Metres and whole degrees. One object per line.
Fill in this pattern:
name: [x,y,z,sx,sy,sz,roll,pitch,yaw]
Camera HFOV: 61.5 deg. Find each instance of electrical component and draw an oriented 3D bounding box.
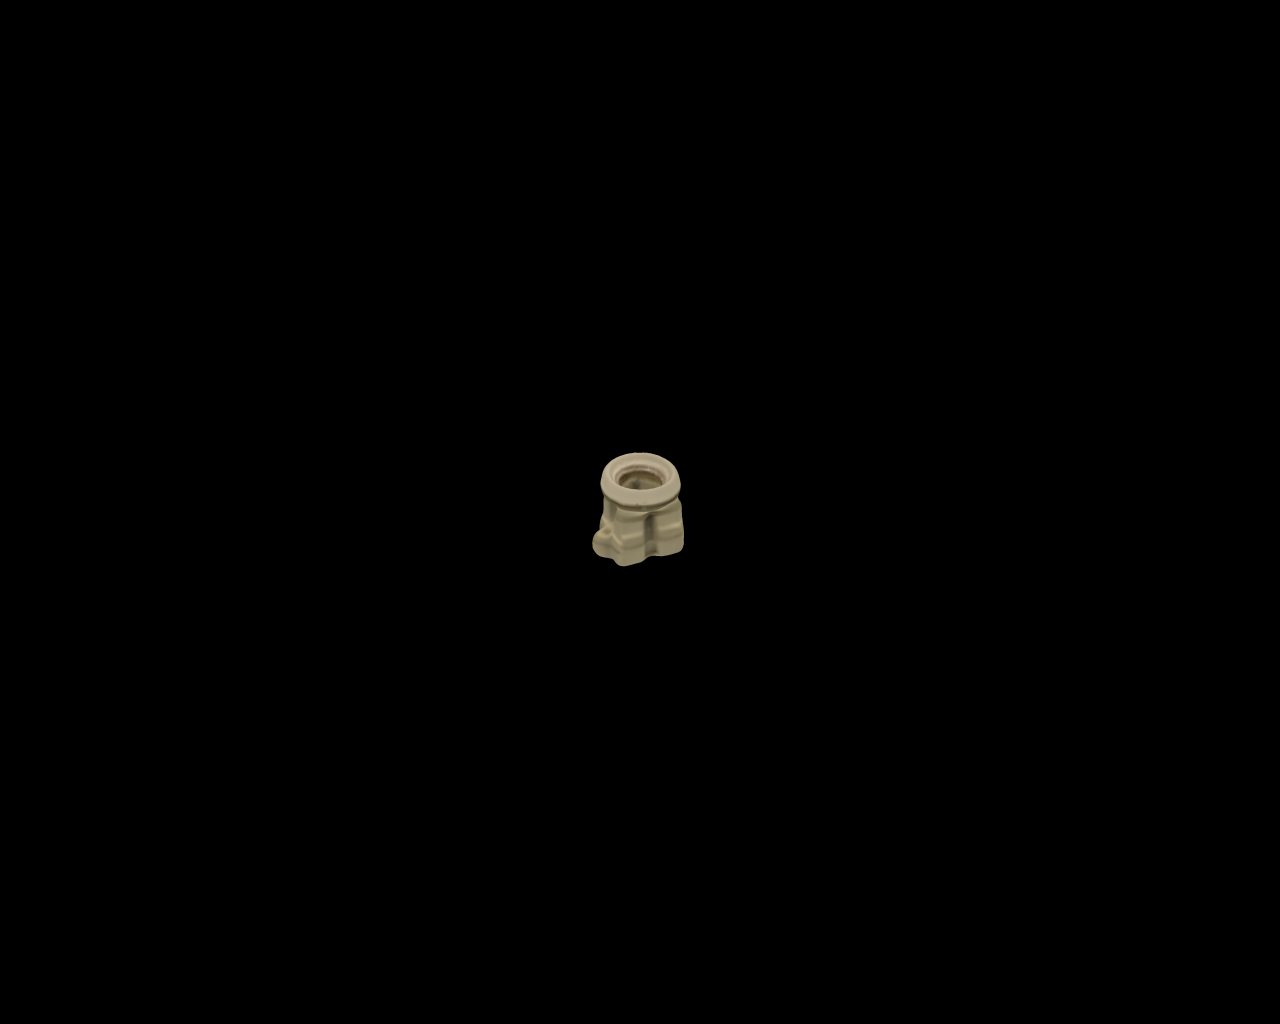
electrical component: [0.001,-0.003,0.650,0.066,0.055,0.048,-14,40,-17]
